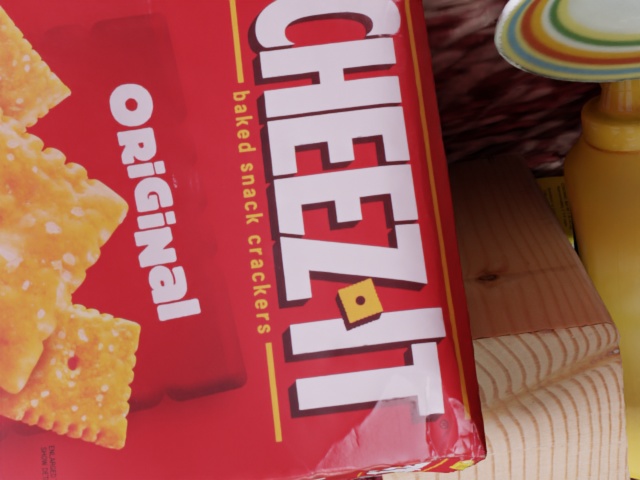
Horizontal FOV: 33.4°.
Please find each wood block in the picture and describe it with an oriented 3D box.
[{"bbox_3d":[0.068,0.037,0.481,0.091,0.090,0.206,-8,-160,5],"label":"wood block"}]

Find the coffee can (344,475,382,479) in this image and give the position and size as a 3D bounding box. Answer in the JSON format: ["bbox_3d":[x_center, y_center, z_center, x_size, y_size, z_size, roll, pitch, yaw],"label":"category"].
[{"bbox_3d":[0.049,0.134,0.938,0.103,0.140,0.103,-7,165,-2],"label":"coffee can"}]

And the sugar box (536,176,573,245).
[{"bbox_3d":[0.176,-0.010,0.641,0.176,0.048,0.093,-8,165,-11],"label":"sugar box"}]

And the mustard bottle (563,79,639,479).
[{"bbox_3d":[0.144,0.008,0.485,0.058,0.191,0.096,4,-148,25],"label":"mustard bottle"}]

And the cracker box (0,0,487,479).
[{"bbox_3d":[-0.067,0.001,0.336,0.213,0.164,0.072,-5,167,-6],"label":"cracker box"}]
